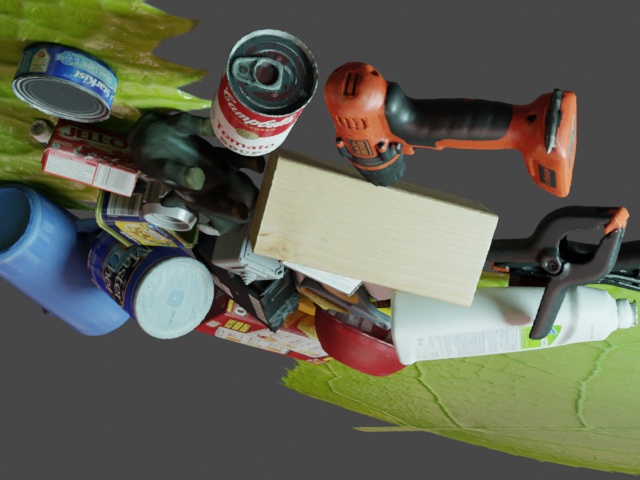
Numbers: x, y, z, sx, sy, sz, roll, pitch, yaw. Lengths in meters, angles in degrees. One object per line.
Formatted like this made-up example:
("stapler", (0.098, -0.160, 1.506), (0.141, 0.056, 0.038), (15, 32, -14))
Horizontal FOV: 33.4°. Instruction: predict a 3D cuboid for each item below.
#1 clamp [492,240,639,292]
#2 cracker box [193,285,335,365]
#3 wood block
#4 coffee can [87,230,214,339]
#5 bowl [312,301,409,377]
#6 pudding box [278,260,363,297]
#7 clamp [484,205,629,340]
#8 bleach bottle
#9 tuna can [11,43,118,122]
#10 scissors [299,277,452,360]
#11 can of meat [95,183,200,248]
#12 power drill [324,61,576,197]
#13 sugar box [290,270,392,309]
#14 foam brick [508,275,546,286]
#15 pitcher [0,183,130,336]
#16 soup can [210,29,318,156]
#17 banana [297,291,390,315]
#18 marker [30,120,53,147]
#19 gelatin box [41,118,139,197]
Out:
("clamp", (0.277, 0.022, 1.082), (0.210, 0.036, 0.164), (6, 163, 19))
("cracker box", (-0.059, 0.119, 1.577), (0.213, 0.072, 0.164), (18, 161, -18))
("wood block", (0.046, -0.013, 0.988), (0.206, 0.091, 0.090), (14, -169, -9))
("coffee can", (-0.206, 0.045, 1.291), (0.102, 0.103, 0.140), (27, -177, -41))
("bowl", (0.054, 0.133, 1.385), (0.162, 0.055, 0.162), (23, -173, -3))
("pudding box", (-0.007, 0.001, 1.119), (0.113, 0.090, 0.039), (25, 121, -41))
("clamp", (0.229, 0.027, 1.021), (0.172, 0.039, 0.120), (-27, 105, 43))
("bleach bottle", (0.204, 0.086, 1.131), (0.251, 0.068, 0.102), (-3, 154, 10))
("tuna can", (-0.218, -0.134, 0.915), (0.086, 0.033, 0.086), (11, 163, 3))
("scissors", (0.071, 0.085, 1.242), (0.202, 0.016, 0.096), (23, 155, 3))
("can of meat", (-0.192, -0.028, 1.209), (0.084, 0.057, 0.102), (4, 162, 18))
("power drill", (0.105, -0.077, 0.842), (0.188, 0.057, 0.184), (7, 166, 14))
("sugar box", (0.030, 0.034, 1.255), (0.093, 0.048, 0.177), (37, 152, -24))
("foam brick", (0.242, 0.057, 1.198), (0.053, 0.051, 0.078), (11, 163, 3))
("pitcher", (-0.328, 0.019, 1.365), (0.145, 0.149, 0.242), (22, 166, 28))
("soup can", (-0.046, -0.110, 0.818), (0.068, 0.068, 0.102), (15, 164, -10))
("banana", (0.051, 0.102, 1.497), (0.197, 0.037, 0.070), (14, 169, -2))
("marker", (-0.271, -0.093, 1.114), (0.020, 0.020, 0.121), (8, 163, 12))
("gelatin box", (-0.216, -0.082, 1.024), (0.089, 0.073, 0.030), (17, 119, -11))
